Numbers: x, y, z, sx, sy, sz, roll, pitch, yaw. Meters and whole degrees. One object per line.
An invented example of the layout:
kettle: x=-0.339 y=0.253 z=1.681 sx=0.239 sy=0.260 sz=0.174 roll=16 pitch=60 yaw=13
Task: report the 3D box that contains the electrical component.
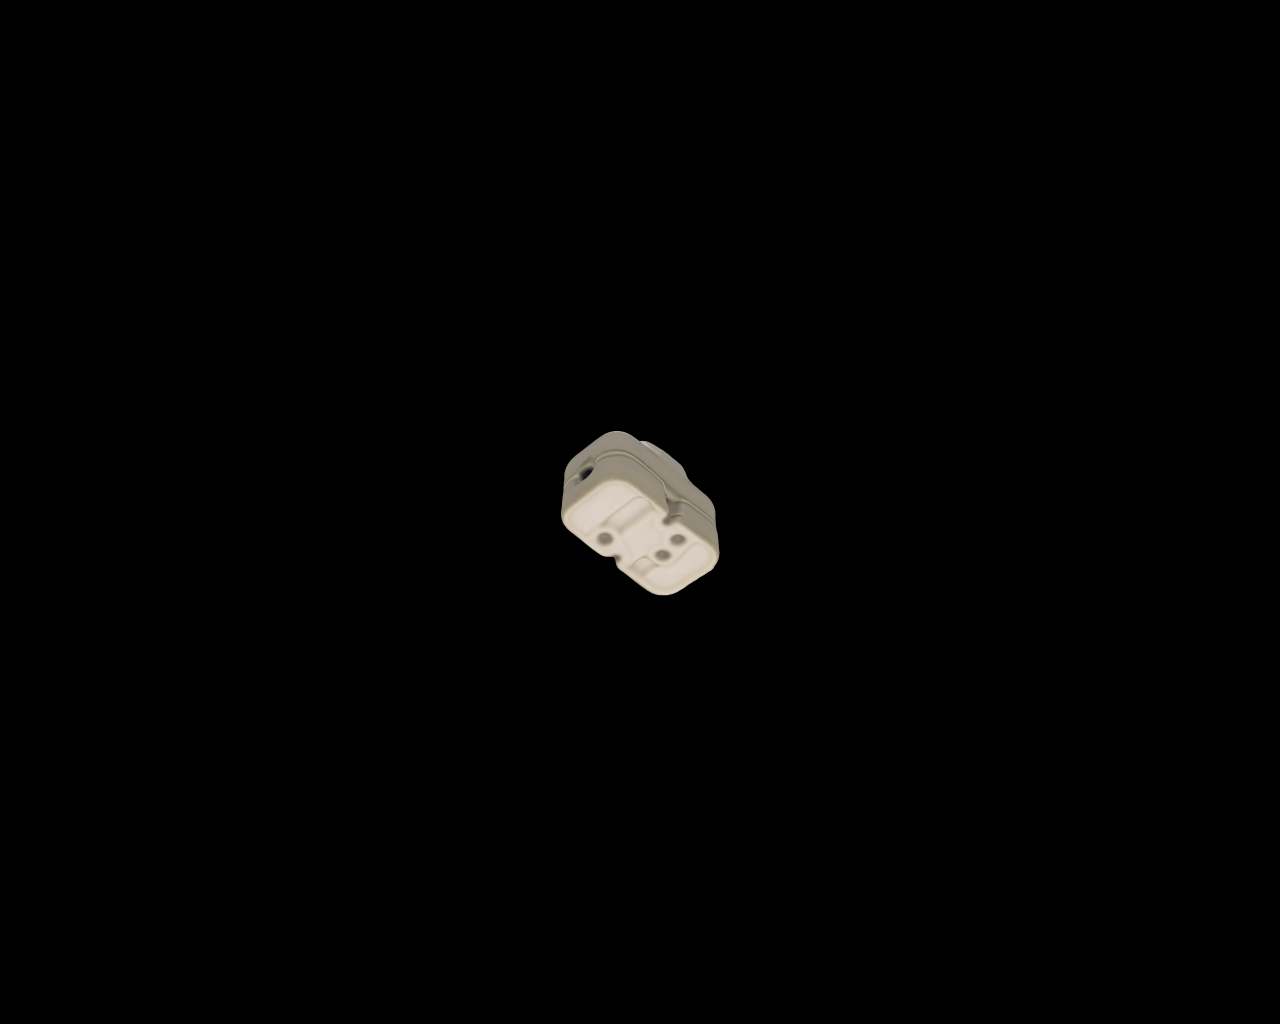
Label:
electrical component: x=0.001 y=-0.003 z=0.650 sx=0.053 sy=0.059 sz=0.095 roll=-36 pitch=-58 yaw=27
